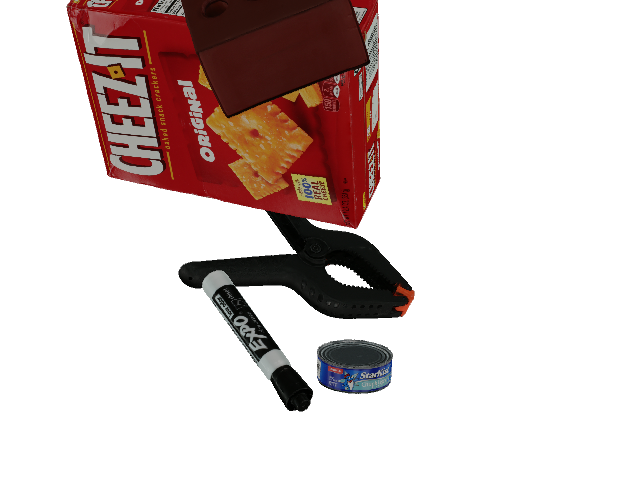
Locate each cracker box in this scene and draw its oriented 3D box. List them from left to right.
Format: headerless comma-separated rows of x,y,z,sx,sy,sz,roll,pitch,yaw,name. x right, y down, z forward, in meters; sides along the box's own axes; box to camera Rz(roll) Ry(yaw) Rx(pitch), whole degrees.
-0.066,-0.105,0.787,0.214,0.164,0.072,12,46,15,cracker box

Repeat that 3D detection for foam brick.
-0.023,-0.106,0.520,0.078,0.053,0.051,-21,-33,5,foam brick

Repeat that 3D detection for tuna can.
0.038,0.142,1.202,0.086,0.034,0.086,2,15,-1,tuna can

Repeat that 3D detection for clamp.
-0.017,0.023,0.984,0.210,0.164,0.036,29,-41,6,clamp

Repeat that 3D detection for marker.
-0.040,0.062,0.667,0.020,0.020,0.121,0,36,-38,marker
